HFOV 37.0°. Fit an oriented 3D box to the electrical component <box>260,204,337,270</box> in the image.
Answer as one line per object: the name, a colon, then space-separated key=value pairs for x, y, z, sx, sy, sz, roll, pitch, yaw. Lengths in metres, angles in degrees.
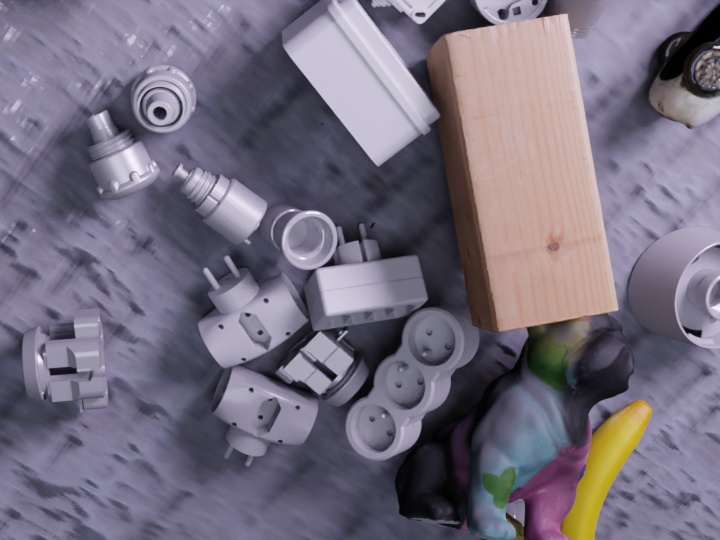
electrical component: x=-0.050 y=-0.028 z=0.811 sx=0.044 sy=0.065 sz=0.044 roll=-6 pitch=105 yaw=-24

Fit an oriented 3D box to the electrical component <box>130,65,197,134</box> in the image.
electrical component: x=-0.141 y=-0.118 z=0.767 sx=0.048 sy=0.062 sz=0.048 roll=-2 pitch=111 yaw=-6

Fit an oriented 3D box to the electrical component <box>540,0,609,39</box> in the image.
electrical component: x=0.156 y=-0.197 z=0.773 sx=0.043 sy=0.081 sz=0.043 roll=2 pitch=71 yaw=-4

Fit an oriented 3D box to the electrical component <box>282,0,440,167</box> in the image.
electrical component: x=0.001 y=-0.140 z=0.769 sx=0.057 sy=0.078 sz=0.113 roll=-36 pitch=111 yaw=10

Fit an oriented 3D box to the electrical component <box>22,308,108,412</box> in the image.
electrical component: x=-0.228 y=0.071 z=0.830 sx=0.057 sy=0.058 sz=0.078 roll=-4 pitch=111 yaw=-9

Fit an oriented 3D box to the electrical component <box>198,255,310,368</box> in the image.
electrical component: x=-0.092 y=0.025 z=0.837 sx=0.077 sy=0.043 sz=0.079 roll=-30 pitch=111 yaw=4

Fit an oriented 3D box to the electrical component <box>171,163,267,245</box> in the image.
electrical component: x=-0.106 y=-0.052 z=0.808 sx=0.078 sy=0.040 sz=0.040 roll=36 pitch=102 yaw=-18

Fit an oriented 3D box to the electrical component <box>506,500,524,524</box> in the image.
electrical component: x=0.136 y=0.220 z=0.941 sx=0.065 sy=0.044 sz=0.044 roll=1 pitch=110 yaw=-3

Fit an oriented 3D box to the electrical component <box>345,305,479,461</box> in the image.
electrical component: x=0.048 y=0.089 z=0.870 sx=0.052 sy=0.074 sz=0.138 roll=38 pitch=106 yaw=19

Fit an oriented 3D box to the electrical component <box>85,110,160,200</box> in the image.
electrical component: x=-0.179 y=-0.085 z=0.786 sx=0.048 sy=0.048 sz=0.062 roll=-24 pitch=104 yaw=2

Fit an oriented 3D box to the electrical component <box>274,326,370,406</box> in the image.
electrical component: x=-0.026 y=0.076 z=0.864 sx=0.055 sy=0.048 sz=0.066 roll=42 pitch=101 yaw=-11

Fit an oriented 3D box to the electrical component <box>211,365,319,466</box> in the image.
electrical component: x=-0.085 y=0.124 z=0.875 sx=0.077 sy=0.043 sz=0.079 roll=23 pitch=106 yaw=-15

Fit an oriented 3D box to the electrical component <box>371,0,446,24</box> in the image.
electrical component: x=0.042 y=-0.223 z=0.756 sx=0.062 sy=0.061 sz=0.096 roll=40 pitch=108 yaw=-19

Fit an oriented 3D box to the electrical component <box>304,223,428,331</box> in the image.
electrical component: x=0.000 y=0.000 z=0.835 sx=0.083 sy=0.047 sz=0.075 roll=-8 pitch=75 yaw=-17

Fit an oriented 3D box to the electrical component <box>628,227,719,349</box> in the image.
electrical component: x=0.280 y=0.015 z=0.883 sx=0.099 sy=0.064 sz=0.099 roll=-5 pitch=104 yaw=-19

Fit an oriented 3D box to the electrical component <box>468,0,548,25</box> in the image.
electrical component: x=0.104 y=-0.205 z=0.774 sx=0.055 sy=0.047 sz=0.055 roll=-2 pitch=110 yaw=-6
